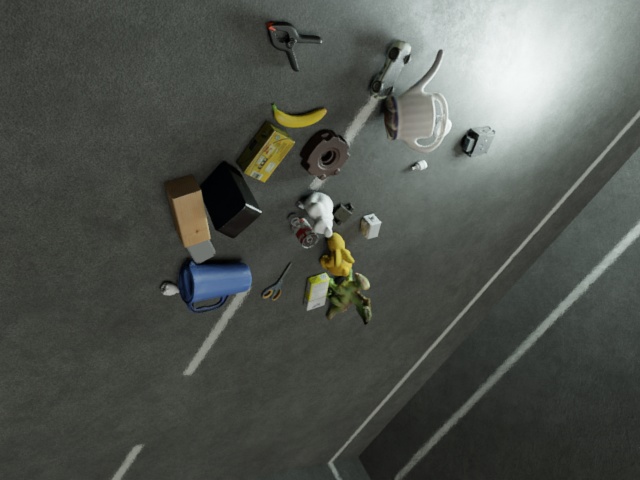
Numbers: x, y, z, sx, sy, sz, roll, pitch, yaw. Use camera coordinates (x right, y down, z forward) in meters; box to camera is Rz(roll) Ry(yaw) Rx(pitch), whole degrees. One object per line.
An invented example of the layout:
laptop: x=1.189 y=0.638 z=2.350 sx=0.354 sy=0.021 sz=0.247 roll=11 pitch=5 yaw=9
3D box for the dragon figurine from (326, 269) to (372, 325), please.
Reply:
dragon figurine: x=0.132 y=0.279 z=2.268 sx=0.123 sy=0.247 sz=0.400 roll=-17 pitch=135 yaw=-30

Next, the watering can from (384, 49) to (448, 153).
watering can: x=0.330 y=-0.469 z=1.772 sx=0.224 sy=0.105 sz=0.343 roll=-5 pitch=108 yaw=-5

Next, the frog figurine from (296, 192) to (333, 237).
frog figurine: x=0.006 y=-0.094 z=1.863 sx=0.122 sy=0.162 sz=0.135 roll=-40 pitch=141 yaw=1
